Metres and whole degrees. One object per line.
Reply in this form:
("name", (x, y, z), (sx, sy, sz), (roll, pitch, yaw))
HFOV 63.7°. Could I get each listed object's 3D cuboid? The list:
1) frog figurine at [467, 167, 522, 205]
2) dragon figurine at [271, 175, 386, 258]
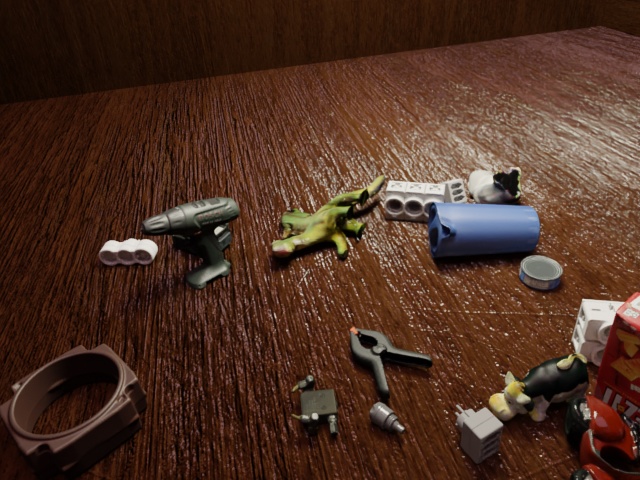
("frog figurine", (0.469, -0.139, 1.425), (0.139, 0.122, 0.158), (-37, 9, -28))
("dragon figurine", (0.004, -0.068, 1.358), (0.243, 0.120, 0.419), (4, 33, 27))
